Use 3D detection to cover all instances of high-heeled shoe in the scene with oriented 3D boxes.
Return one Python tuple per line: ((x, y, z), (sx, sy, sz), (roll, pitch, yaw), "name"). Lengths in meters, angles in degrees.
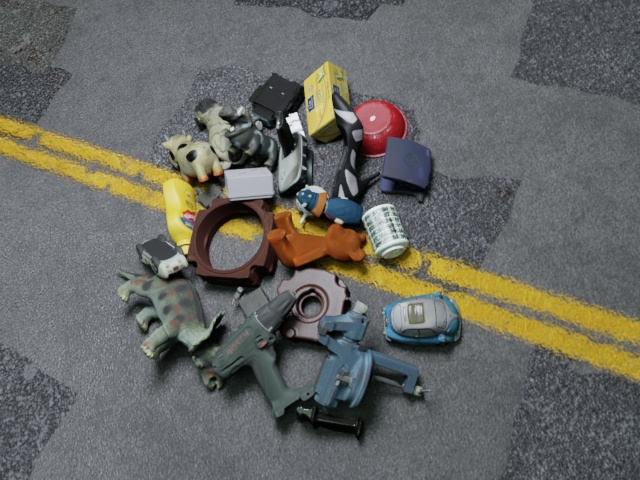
((0.041, -0.201, 1.239), (0.145, 0.086, 0.248), (-30, 100, -6), "high-heeled shoe")

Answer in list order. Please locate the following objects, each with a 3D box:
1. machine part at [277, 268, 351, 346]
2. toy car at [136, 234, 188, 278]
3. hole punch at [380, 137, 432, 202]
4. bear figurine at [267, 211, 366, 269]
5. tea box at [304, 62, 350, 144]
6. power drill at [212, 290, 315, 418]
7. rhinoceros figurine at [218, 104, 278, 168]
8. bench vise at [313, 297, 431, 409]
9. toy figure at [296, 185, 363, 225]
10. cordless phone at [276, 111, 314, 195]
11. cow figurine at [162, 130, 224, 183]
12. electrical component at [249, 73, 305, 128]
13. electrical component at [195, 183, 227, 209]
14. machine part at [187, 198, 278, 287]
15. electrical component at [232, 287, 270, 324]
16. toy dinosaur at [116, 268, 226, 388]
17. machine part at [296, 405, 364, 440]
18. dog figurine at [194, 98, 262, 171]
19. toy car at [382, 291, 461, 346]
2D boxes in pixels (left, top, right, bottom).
((-0.018, 0.145, 1.179), (0.179, 0.056, 0.179), (-5, 68, 11), "machine part")
((-0.377, 0.037, 1.275), (0.073, 0.056, 0.202), (-28, 28, -26), "toy car")
((0.197, -0.169, 1.233), (0.116, 0.092, 0.142), (5, 67, 12), "hole punch")
((-0.001, -0.001, 1.193), (0.196, 0.131, 0.120), (-11, 32, 18), "bear figurine")
((0.019, -0.340, 1.333), (0.098, 0.068, 0.169), (-29, 59, 42), "tea box")
((-0.093, 0.244, 1.104), (0.232, 0.086, 0.207), (-36, 91, 5), "power drill")
((-0.170, -0.251, 1.302), (0.073, 0.190, 0.112), (12, 74, 42), "rhinoceros figurine")
((0.098, 0.241, 1.065), (0.241, 0.129, 0.223), (20, 81, -5), "bench vise")
((0.019, -0.073, 1.206), (0.154, 0.057, 0.064), (17, 35, -5), "toy figure")
((-0.073, -0.203, 1.261), (0.089, 0.184, 0.146), (-2, 68, 9), "cordless phone")
((-0.330, -0.212, 1.357), (0.085, 0.127, 0.195), (-24, 20, -33), "cow figurine")
((-0.115, -0.360, 1.404), (0.115, 0.058, 0.134), (30, 78, 25), "electrical component")
((-0.275, -0.112, 1.365), (0.063, 0.021, 0.094), (-45, 64, -6), "electrical component")
((-0.200, 0.004, 1.265), (0.201, 0.087, 0.201), (3, 68, 16), "machine part")
((-0.153, 0.149, 1.217), (0.078, 0.045, 0.102), (-29, 65, 4), "electrical component")
((-0.335, 0.153, 1.230), (0.192, 0.131, 0.405), (-28, 57, -14), "toy dinosaur")
((0.019, 0.363, 1.077), (0.139, 0.084, 0.039), (12, 54, 7), "machine part")
((-0.269, -0.276, 1.399), (0.191, 0.121, 0.172), (17, 70, 34), "dog figurine")
((0.204, 0.156, 1.093), (0.162, 0.102, 0.109), (-3, 67, 11), "toy car")
